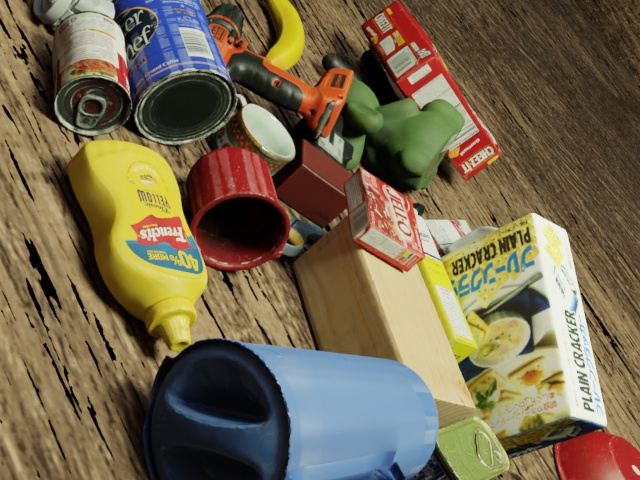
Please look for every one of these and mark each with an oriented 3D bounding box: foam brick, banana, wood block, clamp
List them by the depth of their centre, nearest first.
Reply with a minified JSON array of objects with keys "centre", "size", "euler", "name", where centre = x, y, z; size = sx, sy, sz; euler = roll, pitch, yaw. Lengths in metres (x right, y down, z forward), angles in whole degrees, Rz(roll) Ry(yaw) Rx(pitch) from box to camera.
[{"centre":[0.056,0.090,1.024],"size":[0.090,0.090,0.206],"euler":[21,39,-41],"name":"wood block"},{"centre":[-0.008,-0.062,1.167],"size":[0.078,0.053,0.051],"euler":[35,31,-27],"name":"foam brick"},{"centre":[-0.052,-0.269,1.393],"size":[0.069,0.037,0.198],"euler":[13,39,-21],"name":"banana"},{"centre":[0.090,-0.184,1.482],"size":[0.210,0.036,0.164],"euler":[55,27,11],"name":"clamp"}]

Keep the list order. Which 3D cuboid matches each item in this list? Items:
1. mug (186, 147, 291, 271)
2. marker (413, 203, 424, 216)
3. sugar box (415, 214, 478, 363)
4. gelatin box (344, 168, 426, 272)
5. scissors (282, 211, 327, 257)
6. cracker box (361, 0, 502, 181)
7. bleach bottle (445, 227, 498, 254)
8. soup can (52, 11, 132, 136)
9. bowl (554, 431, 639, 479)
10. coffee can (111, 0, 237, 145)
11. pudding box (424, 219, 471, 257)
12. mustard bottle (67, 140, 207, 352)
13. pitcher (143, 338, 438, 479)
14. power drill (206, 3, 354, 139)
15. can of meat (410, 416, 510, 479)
[{"centre":[-0.073,-0.026,0.994],"size":[0.117,0.093,0.081],"euler":[42,21,-39],"name":"mug"},{"centre":[0.104,-0.025,1.318],"size":[0.020,0.020,0.121],"euler":[50,27,4],"name":"marker"},{"centre":[0.091,0.062,1.108],"size":[0.048,0.093,0.176],"euler":[25,36,-38],"name":"sugar box"},{"centre":[0.062,-0.021,1.042],"size":[0.073,0.030,0.089],"euler":[30,33,-29],"name":"gelatin box"},{"centre":[-0.007,0.001,1.117],"size":[0.201,0.016,0.096],"euler":[26,25,-37],"name":"scissors"},{"centre":[0.157,-0.209,1.489],"size":[0.213,0.072,0.164],"euler":[48,12,-40],"name":"cracker box"},{"centre":[0.237,0.107,1.242],"size":[0.251,0.068,0.103],"euler":[60,-5,-12],"name":"bleach bottle"},{"centre":[-0.210,-0.153,0.975],"size":[0.068,0.069,0.102],"euler":[27,34,-36],"name":"soup can"},{"centre":[0.345,0.281,1.236],"size":[0.162,0.055,0.162],"euler":[35,30,-25],"name":"bowl"},{"centre":[-0.150,-0.180,1.058],"size":[0.102,0.103,0.140],"euler":[17,41,-45],"name":"coffee can"},{"centre":[0.165,0.019,1.330],"size":[0.113,0.039,0.090],"euler":[-3,58,-53],"name":"pudding box"},{"centre":[-0.142,0.007,0.877],"size":[0.096,0.058,0.192],"euler":[16,42,-47],"name":"mustard bottle"},{"centre":[-0.002,0.151,0.819],"size":[0.242,0.145,0.149],"euler":[10,67,-54],"name":"pitcher"},{"centre":[-0.058,-0.197,1.214],"size":[0.187,0.057,0.184],"euler":[22,34,-5],"name":"power drill"},{"centre":[0.108,0.208,0.952],"size":[0.101,0.084,0.057],"euler":[-4,57,-57],"name":"can of meat"}]
